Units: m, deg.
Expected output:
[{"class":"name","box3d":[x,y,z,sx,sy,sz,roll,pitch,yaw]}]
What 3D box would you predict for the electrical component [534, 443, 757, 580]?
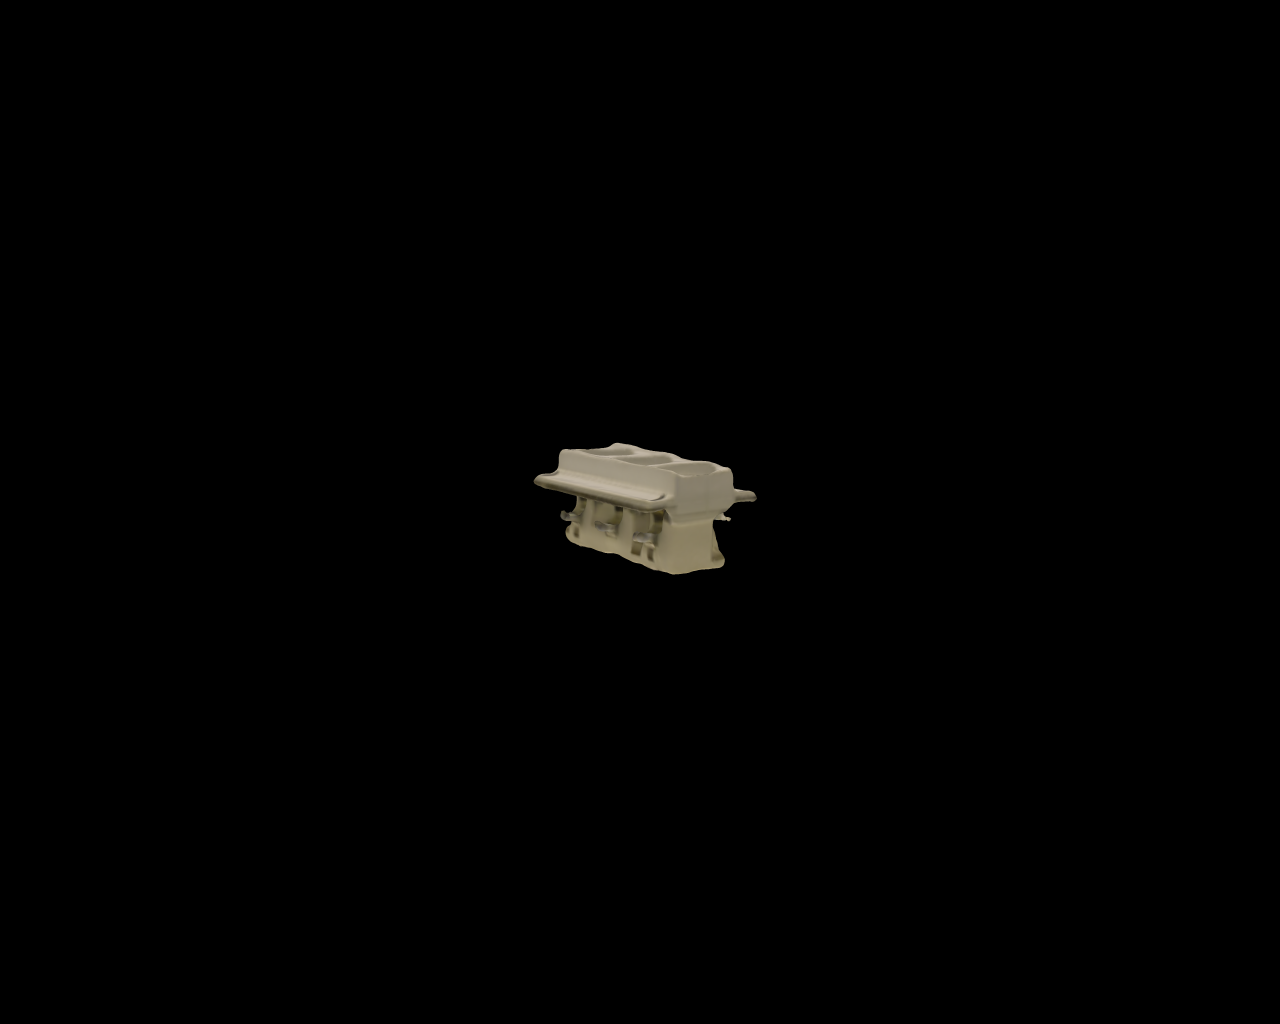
[{"class":"electrical component","box3d":[0.001,-0.003,0.650,0.079,0.063,0.121,-8,14,-35]}]
